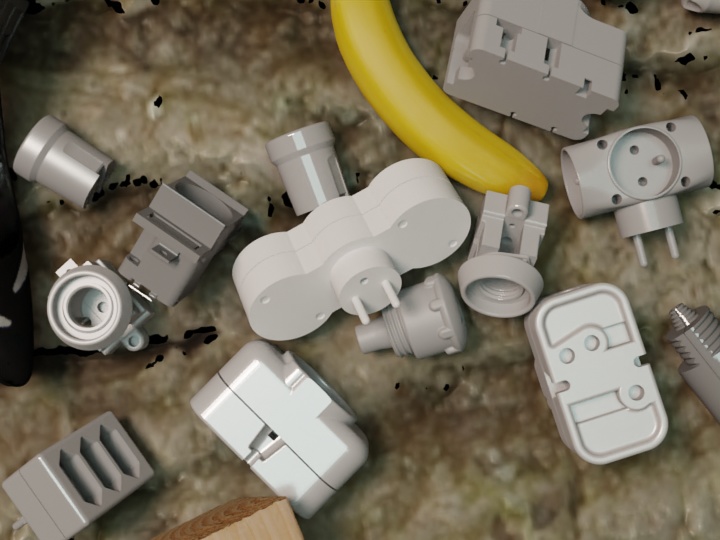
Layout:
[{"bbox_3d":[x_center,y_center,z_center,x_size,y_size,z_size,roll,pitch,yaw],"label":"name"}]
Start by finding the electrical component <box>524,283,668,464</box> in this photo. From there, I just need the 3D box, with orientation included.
[{"bbox_3d":[0.132,0.057,0.615,0.054,0.059,0.095,-18,88,0],"label":"electrical component"}]

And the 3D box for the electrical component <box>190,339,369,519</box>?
[{"bbox_3d":[-0.042,0.087,0.620,0.095,0.053,0.059,45,90,1],"label":"electrical component"}]

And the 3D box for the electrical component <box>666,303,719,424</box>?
[{"bbox_3d":[0.208,0.054,0.622,0.043,0.043,0.081,-38,88,0],"label":"electrical component"}]

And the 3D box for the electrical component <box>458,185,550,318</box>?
[{"bbox_3d":[0.082,-0.007,0.613,0.048,0.066,0.055,13,56,1],"label":"electrical component"}]

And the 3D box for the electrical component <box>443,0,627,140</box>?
[{"bbox_3d":[0.100,-0.121,0.611,0.089,0.050,0.055,18,66,-12],"label":"electrical component"}]

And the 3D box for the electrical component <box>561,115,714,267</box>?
[{"bbox_3d":[0.165,-0.042,0.624,0.077,0.044,0.079,-14,88,1],"label":"electrical component"}]

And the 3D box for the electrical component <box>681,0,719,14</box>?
[{"bbox_3d":[0.222,-0.170,0.627,0.062,0.043,0.043,4,89,0],"label":"electrical component"}]

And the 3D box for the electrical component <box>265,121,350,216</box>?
[{"bbox_3d":[-0.029,-0.059,0.631,0.040,0.040,0.046,-20,94,0],"label":"electrical component"}]

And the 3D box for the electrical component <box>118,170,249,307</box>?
[{"bbox_3d":[-0.102,-0.016,0.614,0.042,0.081,0.063,34,108,2],"label":"electrical component"}]

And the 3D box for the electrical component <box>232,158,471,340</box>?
[{"bbox_3d":[0.000,0.000,0.604,0.138,0.052,0.073,-29,48,3],"label":"electrical component"}]

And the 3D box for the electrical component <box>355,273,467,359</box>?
[{"bbox_3d":[0.029,0.032,0.626,0.062,0.048,0.048,-18,88,7],"label":"electrical component"}]

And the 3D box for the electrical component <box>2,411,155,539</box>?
[{"bbox_3d":[-0.172,0.128,0.619,0.077,0.066,0.047,-37,88,29],"label":"electrical component"}]

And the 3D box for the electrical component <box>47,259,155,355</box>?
[{"bbox_3d":[-0.152,0.021,0.622,0.048,0.055,0.066,-43,88,0],"label":"electrical component"}]

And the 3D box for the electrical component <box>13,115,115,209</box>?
[{"bbox_3d":[-0.173,-0.062,0.633,0.046,0.040,0.040,32,89,-4],"label":"electrical component"}]
